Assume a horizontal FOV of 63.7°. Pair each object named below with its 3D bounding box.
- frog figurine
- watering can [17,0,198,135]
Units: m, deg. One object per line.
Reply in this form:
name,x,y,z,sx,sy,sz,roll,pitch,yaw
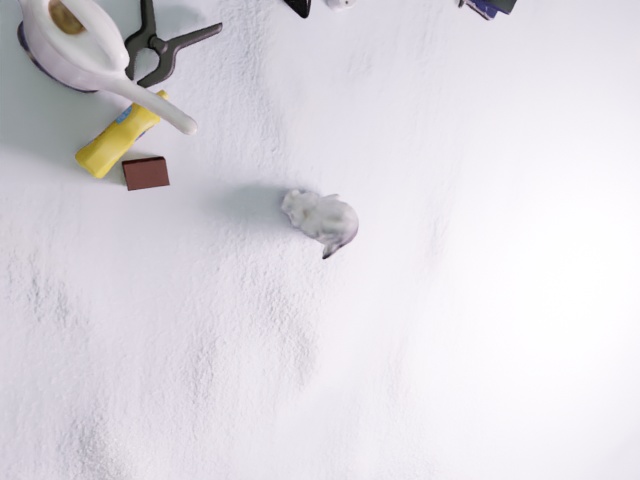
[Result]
frog figurine,0.003,-0.055,1.086,0.121,0.158,0.140,-20,24,46
watering can,-0.356,-0.284,0.820,0.343,0.105,0.224,48,-24,-25
